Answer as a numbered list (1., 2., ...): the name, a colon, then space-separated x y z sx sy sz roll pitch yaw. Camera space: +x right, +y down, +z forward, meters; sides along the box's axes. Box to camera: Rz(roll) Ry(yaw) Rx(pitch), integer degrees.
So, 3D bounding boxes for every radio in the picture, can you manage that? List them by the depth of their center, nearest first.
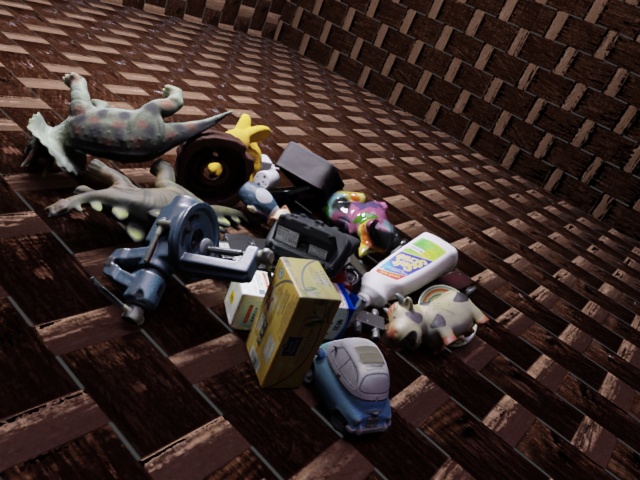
1. radio: -0.018 -0.161 1.349 0.131 0.073 0.229 31 0 11

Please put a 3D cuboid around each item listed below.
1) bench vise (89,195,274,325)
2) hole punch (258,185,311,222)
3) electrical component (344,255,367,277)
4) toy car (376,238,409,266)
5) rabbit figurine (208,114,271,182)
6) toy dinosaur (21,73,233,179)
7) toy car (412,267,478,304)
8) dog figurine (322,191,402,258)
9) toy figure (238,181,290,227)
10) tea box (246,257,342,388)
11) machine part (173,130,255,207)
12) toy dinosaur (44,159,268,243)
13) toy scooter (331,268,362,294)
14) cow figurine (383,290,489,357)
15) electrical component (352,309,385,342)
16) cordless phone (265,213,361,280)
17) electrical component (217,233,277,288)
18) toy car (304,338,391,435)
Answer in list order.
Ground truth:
1. bench vise: -0.188 0.031 0.790 0.241 0.128 0.224 7 45 18
2. hole punch: -0.089 -0.077 1.238 0.116 0.092 0.142 2 17 30
3. electrical component: 0.061 0.059 1.132 0.078 0.045 0.102 45 20 -24
4. toy car: 0.190 0.052 1.241 0.074 0.056 0.202 38 29 15
5. rabbit figurine: -0.184 -0.208 1.256 0.122 0.162 0.173 35 -3 10
6. toy dinosaur: -0.376 -0.203 1.026 0.405 0.131 0.192 1 65 -5
7. toy car: 0.273 0.111 1.195 0.202 0.053 0.089 -13 48 -45
8. dog figurine: 0.089 -0.034 1.217 0.192 0.108 0.219 19 16 3
9. toy figure: -0.106 -0.061 1.144 0.154 0.064 0.058 39 -12 4
10. tea box: -0.043 0.120 0.774 0.068 0.169 0.098 9 31 -30
11. machine part: -0.229 -0.150 1.148 0.179 0.179 0.056 7 29 -31
12. toy dinosaur: -0.277 -0.054 1.001 0.199 0.105 0.471 43 25 20
13. toy scooter: -0.022 0.059 1.024 0.135 0.075 0.184 -21 44 -36
14. cow figurine: 0.208 0.148 1.010 0.195 0.085 0.127 -18 61 -32
15. electrical component: 0.088 0.152 0.995 0.063 0.021 0.094 21 26 -4
16. cordless phone: -0.003 -0.003 0.996 0.147 0.088 0.184 22 18 16
17. electrical component: -0.131 0.040 0.975 0.134 0.058 0.115 3 30 -22
18. toy car: 0.049 0.197 0.783 0.109 0.102 0.162 7 28 -29
